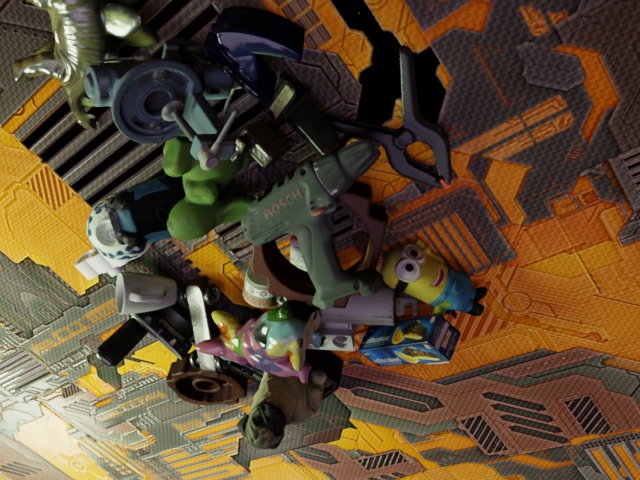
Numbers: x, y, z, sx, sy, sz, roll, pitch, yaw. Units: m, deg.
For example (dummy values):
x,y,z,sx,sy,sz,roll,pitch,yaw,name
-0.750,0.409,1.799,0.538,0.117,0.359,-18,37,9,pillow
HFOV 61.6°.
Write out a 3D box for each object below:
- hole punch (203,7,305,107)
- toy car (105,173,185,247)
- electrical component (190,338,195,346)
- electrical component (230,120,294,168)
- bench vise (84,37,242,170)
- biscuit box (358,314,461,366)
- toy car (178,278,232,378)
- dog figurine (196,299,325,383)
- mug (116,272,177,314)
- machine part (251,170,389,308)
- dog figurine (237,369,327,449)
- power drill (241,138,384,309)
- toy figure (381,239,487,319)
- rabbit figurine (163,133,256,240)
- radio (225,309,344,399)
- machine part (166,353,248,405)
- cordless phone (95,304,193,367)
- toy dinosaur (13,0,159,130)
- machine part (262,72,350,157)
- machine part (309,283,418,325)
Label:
x,y,z,sx,sy,sz,roll,pitch,yaw,name
-0.082,-0.255,0.698,0.115,0.142,0.092,34,124,-25,hole punch
-0.281,-0.049,0.908,0.103,0.162,0.109,10,118,57,toy car
-0.238,0.217,1.156,0.094,0.021,0.063,12,128,10,electrical component
-0.092,-0.144,0.804,0.078,0.102,0.045,45,128,-8,electrical component
-0.172,-0.173,0.703,0.241,0.223,0.128,51,127,31,bench vise
0.154,0.184,0.965,0.059,0.063,0.203,40,149,-16,biscuit box
-0.224,0.173,1.064,0.089,0.053,0.202,-4,100,31,toy car
-0.113,0.167,0.943,0.219,0.108,0.191,8,144,15,dog figurine
-0.329,0.100,1.034,0.107,0.080,0.110,-1,178,-33,mug
-0.002,-0.003,0.866,0.202,0.087,0.200,12,113,3,machine part
-0.065,0.324,0.996,0.121,0.191,0.172,-33,115,32,dog figurine
0.017,-0.012,0.771,0.232,0.086,0.207,-22,112,17,power drill
0.189,0.074,0.908,0.180,0.082,0.089,27,132,-11,toy figure
-0.184,-0.080,0.855,0.159,0.121,0.170,8,112,-30,rabbit figurine
-0.079,0.250,1.109,0.229,0.073,0.131,33,126,-11,radio
-0.245,0.305,1.183,0.179,0.056,0.179,3,140,2,machine part
-0.340,0.205,1.061,0.146,0.184,0.089,44,121,-6,cordless phone
-0.324,-0.332,0.718,0.199,0.105,0.470,10,138,-3,toy dinosaur
-0.022,-0.170,0.782,0.139,0.039,0.084,46,125,7,machine part
0.054,0.112,0.972,0.243,0.079,0.079,-1,126,14,machine part
